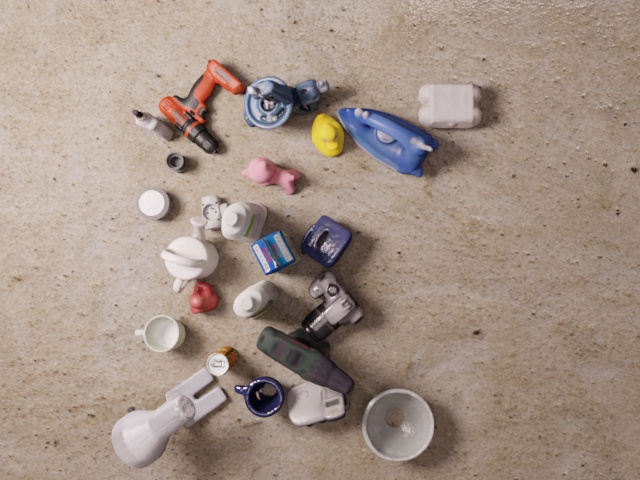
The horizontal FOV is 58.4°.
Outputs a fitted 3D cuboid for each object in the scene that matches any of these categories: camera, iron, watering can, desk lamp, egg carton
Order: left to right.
[{"bbox_3d":[-0.335,0.393,1.281,0.203,0.213,0.118,-36,87,0],"label":"desk lamp"},{"bbox_3d":[-0.300,0.034,1.302,0.101,0.194,0.173,-3,88,1],"label":"watering can"},{"bbox_3d":[0.014,0.163,1.338,0.137,0.101,0.143,-41,88,0],"label":"camera"},{"bbox_3d":[0.150,-0.252,1.329,0.258,0.141,0.119,29,89,2],"label":"iron"},{"bbox_3d":[0.309,-0.319,1.364,0.150,0.069,0.107,-1,88,1],"label":"egg carton"}]

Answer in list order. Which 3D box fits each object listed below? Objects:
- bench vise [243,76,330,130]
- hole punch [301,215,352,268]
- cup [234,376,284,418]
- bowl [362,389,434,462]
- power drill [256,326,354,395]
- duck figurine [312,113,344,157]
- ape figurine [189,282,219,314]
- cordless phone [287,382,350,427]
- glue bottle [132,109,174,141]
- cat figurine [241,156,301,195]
[{"bbox_3d":[-0.089,-0.337,1.297,0.207,0.219,0.121,-36,87,0],"label":"bench vise"},{"bbox_3d":[0.012,0.005,1.348,0.101,0.091,0.109,34,89,2],"label":"hole punch"},{"bbox_3d":[-0.138,0.355,1.338,0.117,0.095,0.092,15,88,2],"label":"cup"},{"bbox_3d":[0.179,0.424,1.339,0.167,0.074,0.167,0,88,1],"label":"bowl"},{"bbox_3d":[-0.028,0.261,1.282,0.229,0.208,0.076,26,89,2],"label":"power drill"},{"bbox_3d":[0.018,-0.254,1.360,0.077,0.086,0.104,-20,88,1],"label":"duck figurine"},{"bbox_3d":[-0.282,0.141,1.349,0.076,0.092,0.078,34,89,2],"label":"ape figurine"},{"bbox_3d":[-0.004,0.375,1.289,0.147,0.185,0.094,-21,88,1],"label":"cordless phone"},{"bbox_3d":[-0.397,-0.274,1.325,0.078,0.173,0.037,28,89,2],"label":"glue bottle"},{"bbox_3d":[-0.114,-0.157,1.343,0.127,0.117,0.067,16,88,2],"label":"cat figurine"}]
